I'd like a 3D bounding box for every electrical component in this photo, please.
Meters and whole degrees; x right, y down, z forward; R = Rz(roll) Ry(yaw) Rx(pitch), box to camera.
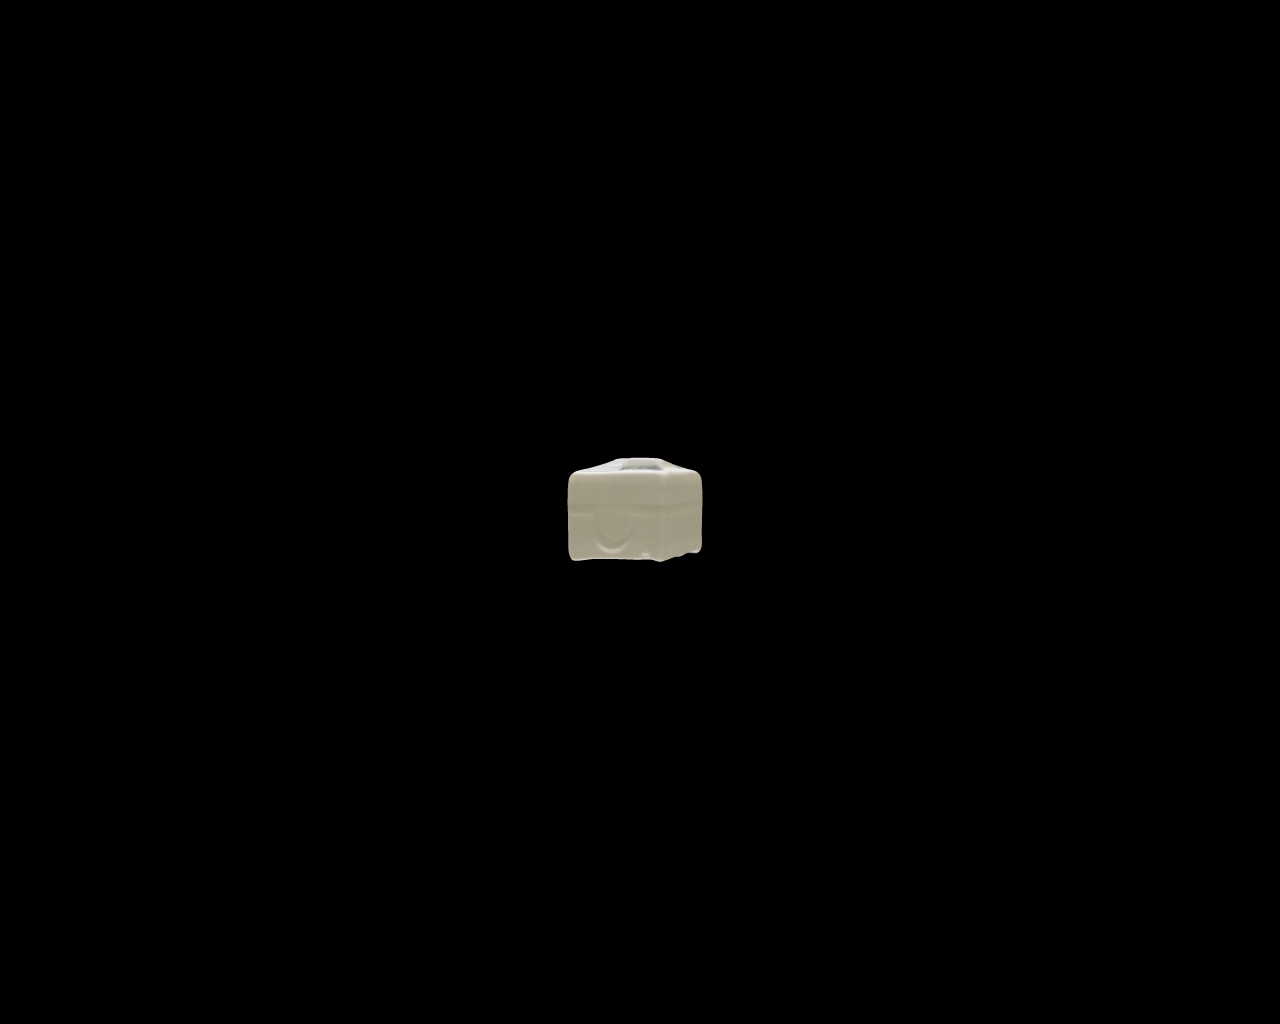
[{"bbox_3d":[0.001,-0.003,0.650,0.062,0.061,0.096,1,3,20],"label":"electrical component"}]
